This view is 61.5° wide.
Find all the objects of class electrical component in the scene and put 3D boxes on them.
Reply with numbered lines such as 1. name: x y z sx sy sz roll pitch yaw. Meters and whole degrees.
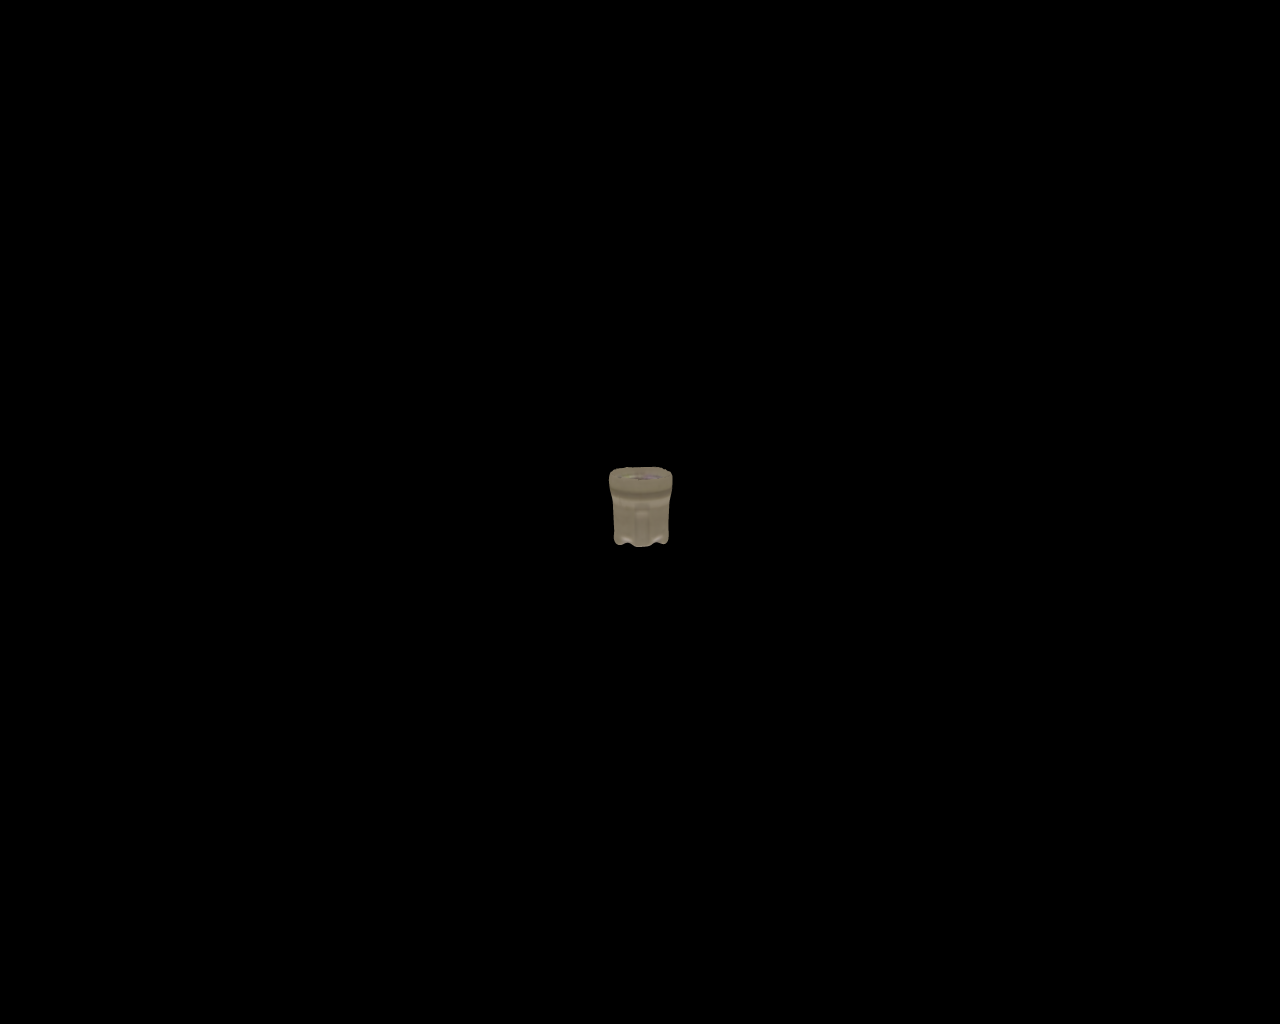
1. electrical component: 0.001 -0.003 0.650 0.040 0.046 0.040 0 15 0
